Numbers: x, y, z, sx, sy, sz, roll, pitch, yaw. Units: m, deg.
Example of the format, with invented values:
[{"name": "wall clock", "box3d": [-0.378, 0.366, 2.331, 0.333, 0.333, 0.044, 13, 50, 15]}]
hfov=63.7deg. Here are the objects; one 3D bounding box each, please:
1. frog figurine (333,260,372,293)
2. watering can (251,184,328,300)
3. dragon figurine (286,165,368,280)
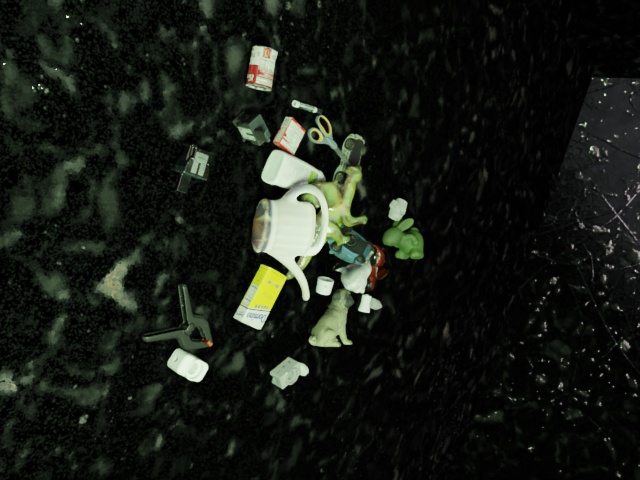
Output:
[{"name": "frog figurine", "box3d": [0.134, 0.132, 1.812, 0.157, 0.122, 0.140, 63, 36, -26]}, {"name": "watering can", "box3d": [-0.089, 0.008, 1.468, 0.224, 0.105, 0.345, 5, 100, -23]}, {"name": "dragon figurine", "box3d": [0.005, -0.080, 1.589, 0.415, 0.123, 0.238, -44, 130, -19]}]
